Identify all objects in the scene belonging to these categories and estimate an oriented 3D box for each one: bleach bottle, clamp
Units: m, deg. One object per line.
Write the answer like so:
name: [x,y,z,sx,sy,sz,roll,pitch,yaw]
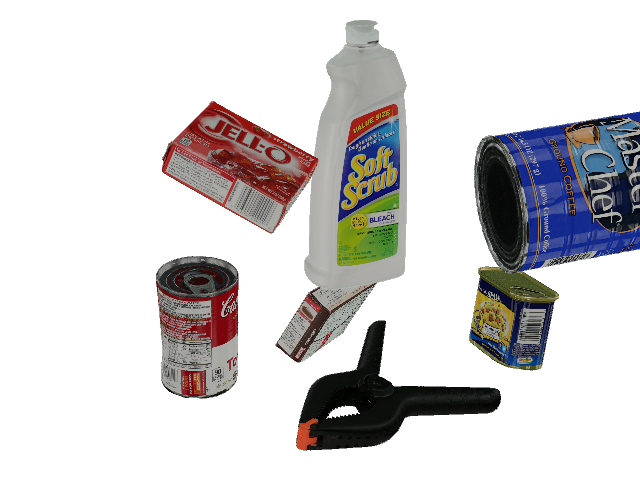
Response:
bleach bottle: [0.033,-0.083,1.024,0.102,0.251,0.068,-9,23,-18]
clamp: [0.063,0.152,1.021,0.165,0.036,0.209,25,33,30]

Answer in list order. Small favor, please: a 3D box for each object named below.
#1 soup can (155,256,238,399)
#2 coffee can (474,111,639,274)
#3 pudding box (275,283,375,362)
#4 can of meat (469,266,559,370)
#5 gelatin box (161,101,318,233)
soup can: [-0.103,0.074,0.898,0.068,0.102,0.068,2,26,-1]
coffee can: [0.196,-0.037,0.783,0.140,0.103,0.103,-10,1,-8]
pudding box: [0.008,0.085,1.246,0.039,0.090,0.113,39,33,14]
can of meat: [0.206,0.084,1.154,0.057,0.084,0.102,2,16,-22]
gelatin box: [-0.054,-0.052,0.731,0.089,0.030,0.073,30,34,2]
